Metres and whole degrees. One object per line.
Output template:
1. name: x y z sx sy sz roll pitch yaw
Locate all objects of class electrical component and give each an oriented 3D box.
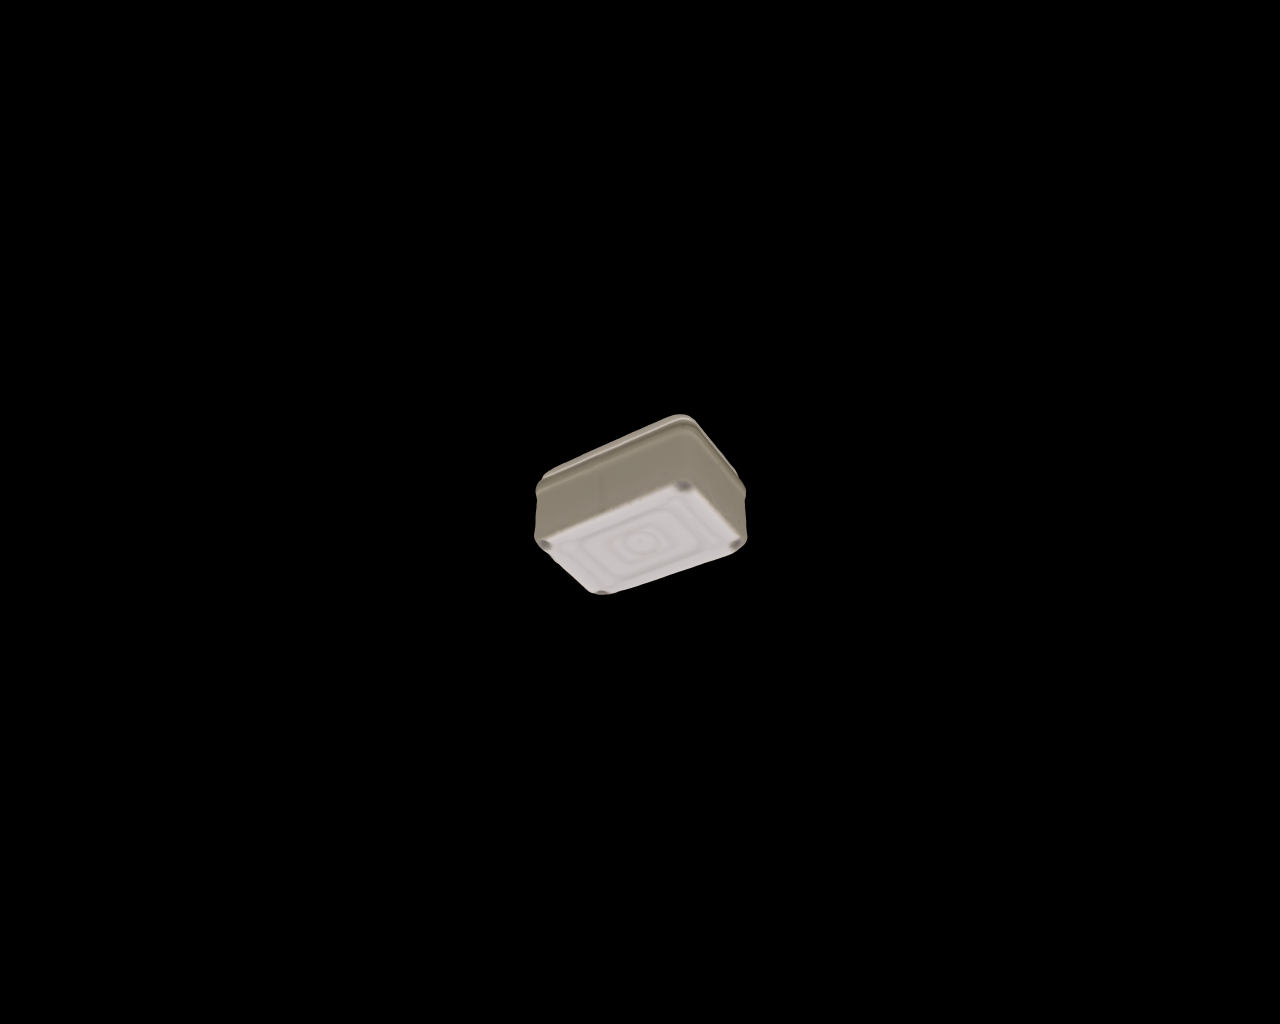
1. electrical component: 0.001 -0.003 0.650 0.113 0.057 0.078 -21 -45 24
